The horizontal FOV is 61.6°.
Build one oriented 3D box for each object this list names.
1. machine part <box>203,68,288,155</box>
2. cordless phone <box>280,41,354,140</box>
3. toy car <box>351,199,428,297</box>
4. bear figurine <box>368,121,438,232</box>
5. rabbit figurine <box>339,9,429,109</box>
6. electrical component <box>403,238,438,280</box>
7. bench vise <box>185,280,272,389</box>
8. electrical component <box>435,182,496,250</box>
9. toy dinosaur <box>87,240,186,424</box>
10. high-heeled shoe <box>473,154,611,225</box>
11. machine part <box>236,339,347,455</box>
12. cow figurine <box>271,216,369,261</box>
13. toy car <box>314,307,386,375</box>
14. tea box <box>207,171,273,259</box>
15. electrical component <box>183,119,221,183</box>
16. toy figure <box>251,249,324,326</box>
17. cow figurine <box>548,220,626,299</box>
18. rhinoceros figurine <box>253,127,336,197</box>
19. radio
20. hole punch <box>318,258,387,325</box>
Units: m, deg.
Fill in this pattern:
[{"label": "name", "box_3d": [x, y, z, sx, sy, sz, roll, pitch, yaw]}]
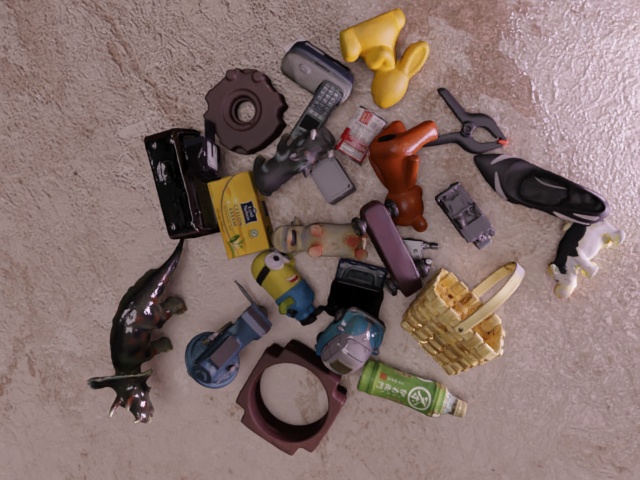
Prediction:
[{"label": "machine part", "box_3d": [-0.157, -0.269, 1.128, 0.179, 0.056, 0.179, 1, 97, 10]}, {"label": "cordless phone", "box_3d": [-0.031, -0.292, 1.088, 0.146, 0.089, 0.184, 30, 116, -12]}, {"label": "toy car", "box_3d": [0.136, 0.016, 1.040, 0.089, 0.053, 0.202, -32, 103, -12]}, {"label": "bear figurine", "box_3d": [0.172, -0.123, 1.063, 0.132, 0.120, 0.195, -39, 119, -29]}, {"label": "rabbit figurine", "box_3d": [0.128, -0.351, 1.056, 0.162, 0.122, 0.173, -17, 106, 2]}, {"label": "electrical component", "box_3d": [0.186, 0.036, 1.098, 0.102, 0.045, 0.078, 11, 98, 8]}, {"label": "bench vise", "box_3d": [-0.210, 0.228, 1.138, 0.129, 0.224, 0.240, 39, 134, -11]}, {"label": "electrical component", "box_3d": [0.281, -0.045, 1.039, 0.058, 0.115, 0.134, -36, 86, 13]}, {"label": "toy dinosaur", "box_3d": [-0.383, 0.182, 1.139, 0.131, 0.192, 0.404, 13, 98, 7]}, {"label": "high-heeled shoe", "box_3d": [0.405, -0.099, 0.996, 0.249, 0.145, 0.086, 25, 98, 5]}, {"label": "machine part", "box_3d": [-0.059, 0.332, 1.147, 0.201, 0.087, 0.201, 31, 100, 5]}, {"label": "cow figurine", "box_3d": [-0.002, -0.003, 1.101, 0.195, 0.127, 0.085, 1, 94, -5]}, {"label": "toy car", "box_3d": [0.051, 0.216, 1.084, 0.109, 0.103, 0.161, 36, 124, -13]}, {"label": "tea box", "box_3d": [-0.164, -0.053, 1.141, 0.098, 0.068, 0.169, -16, 91, 12]}, {"label": "electrical component", "box_3d": [-0.239, -0.182, 1.091, 0.048, 0.074, 0.119, -10, 80, 17]}, {"label": "toy figure", "box_3d": [-0.074, 0.101, 1.133, 0.089, 0.082, 0.180, -35, 91, 12]}, {"label": "cow figurine", "box_3d": [0.489, 0.027, 1.031, 0.098, 0.068, 0.167, 39, 97, 10]}, {"label": "rhinoceros figurine", "box_3d": [-0.056, -0.164, 1.082, 0.190, 0.112, 0.073, -32, 118, 18]}, {"label": "radio", "box_3d": [-0.283, -0.116, 1.124, 0.073, 0.131, 0.229, -14, 92, 13]}, {"label": "hole punch", "box_3d": [0.076, 0.107, 1.112, 0.142, 0.092, 0.115, 13, 128, 2]}]
